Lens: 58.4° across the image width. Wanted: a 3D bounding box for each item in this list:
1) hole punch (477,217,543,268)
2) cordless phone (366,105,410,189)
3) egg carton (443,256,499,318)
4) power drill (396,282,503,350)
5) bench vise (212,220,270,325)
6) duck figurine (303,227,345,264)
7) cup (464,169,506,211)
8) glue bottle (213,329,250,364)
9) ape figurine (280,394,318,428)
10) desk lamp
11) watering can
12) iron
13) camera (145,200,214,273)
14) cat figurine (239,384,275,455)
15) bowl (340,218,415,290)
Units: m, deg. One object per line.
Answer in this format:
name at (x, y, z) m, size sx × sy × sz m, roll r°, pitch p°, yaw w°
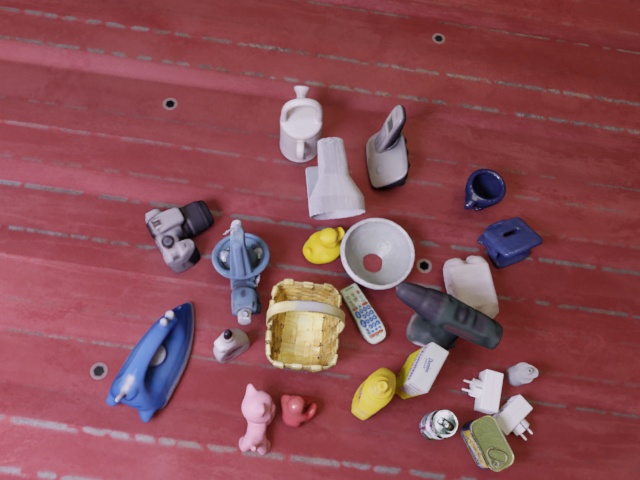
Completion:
hole punch at (0.436, -0.002, 1.319) m, size 0.109 × 0.091 × 0.101 m, roll -22°, pitch 72°, yaw -12°
cordless phone at (0.167, -0.214, 1.329) m, size 0.094 × 0.185 × 0.147 m, roll -6°, pitch 69°, yaw -6°
egg carton at (0.334, 0.109, 1.279) m, size 0.107 × 0.069 × 0.150 m, roll -7°, pitch 70°, yaw -7°
power drill at (0.245, 0.167, 1.175) m, size 0.229 × 0.208 × 0.076 m, roll 21°, pitch 69°, yaw 4°
bench vise at (-0.150, 0.059, 1.180) m, size 0.121 × 0.220 × 0.207 m, roll -21°, pitch 72°, yaw -12°
duck figurine at (0.012, 0.005, 1.286) m, size 0.105 × 0.086 × 0.077 m, roll -26°, pitch 73°, yaw -14°
cup at (0.371, -0.100, 1.350) m, size 0.091 × 0.095 × 0.118 m, roll 42°, pitch 72°, yaw 12°
glue bottle at (-0.180, 0.204, 1.146) m, size 0.078 × 0.173 × 0.037 m, roll -34°, pitch 75°, yaw -16°
ape figurine at (-0.046, 0.336, 1.149) m, size 0.077 × 0.092 × 0.076 m, roll 36°, pitch 71°, yaw 10°
desk lamp at (0.024, -0.118, 1.266) m, size 0.118 × 0.213 × 0.203 m, roll -5°, pitch 69°, yaw -6°
watering can at (-0.046, -0.277, 1.332) m, size 0.101 × 0.194 × 0.172 m, roll -19°, pitch 71°, yaw -11°
iron at (-0.330, 0.222, 1.145) m, size 0.118 × 0.141 × 0.258 m, roll 22°, pitch 69°, yaw 5°
camera at (-0.300, -0.024, 1.264) m, size 0.137 × 0.101 × 0.143 m, roll -28°, pitch 73°, yaw -14°
cat figurine at (-0.123, 0.352, 1.123) m, size 0.067 × 0.118 × 0.128 m, roll 6°, pitch 68°, yaw -2°
bowl at (0.125, 0.039, 1.287) m, size 0.167 × 0.075 × 0.167 m, roll 2°, pitch 69°, yaw -4°
